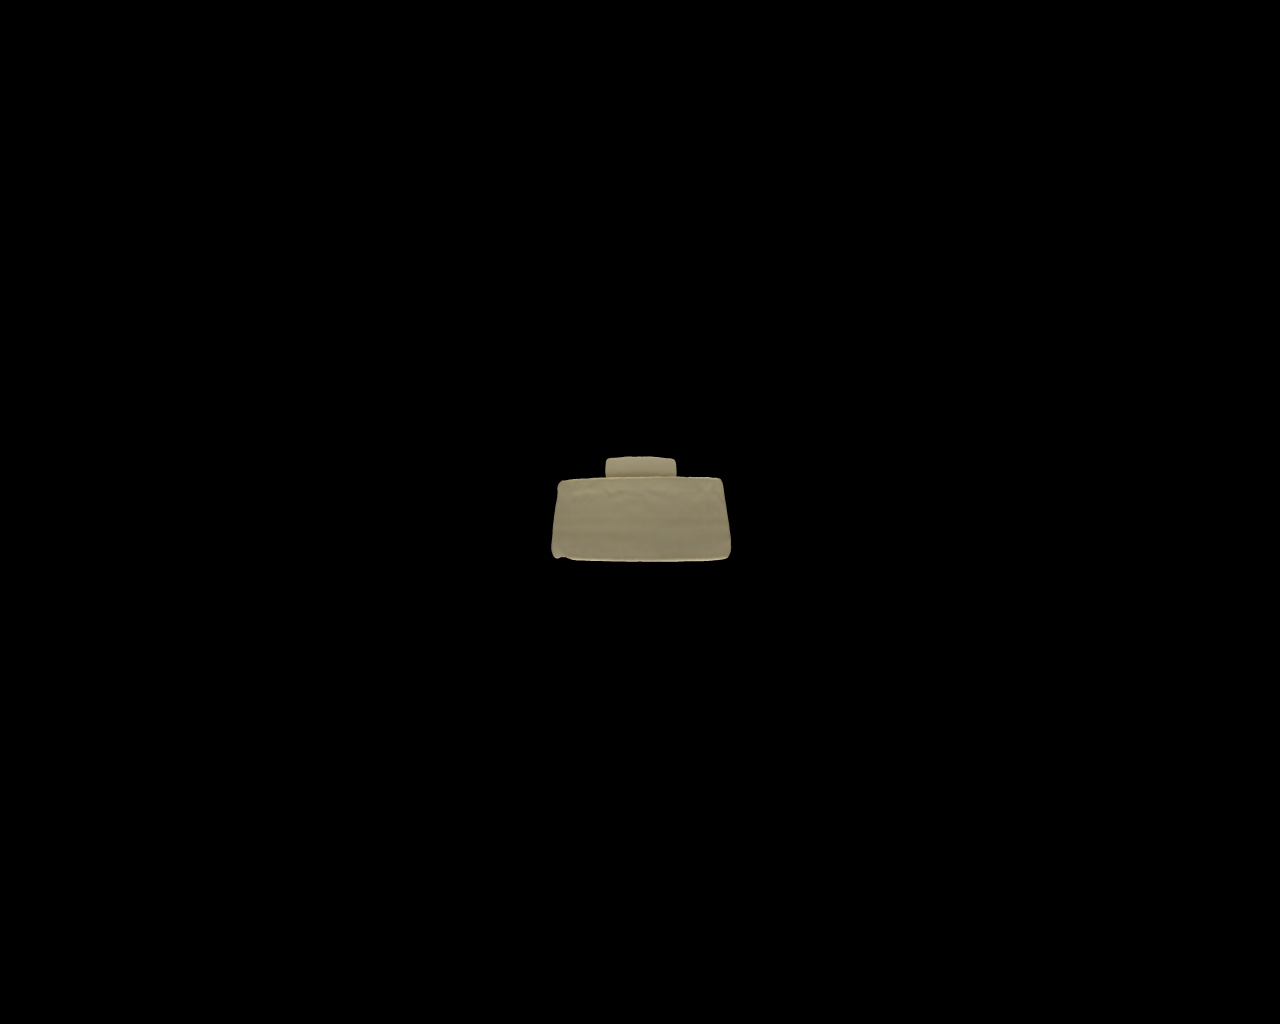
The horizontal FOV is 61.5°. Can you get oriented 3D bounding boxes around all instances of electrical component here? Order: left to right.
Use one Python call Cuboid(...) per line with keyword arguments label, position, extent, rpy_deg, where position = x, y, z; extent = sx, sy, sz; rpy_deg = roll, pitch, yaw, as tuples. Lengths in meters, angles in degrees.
Cuboid(label="electrical component", position=(0.001, -0.003, 0.650), extent=(0.108, 0.060, 0.108), rpy_deg=(0, 0, 0))
